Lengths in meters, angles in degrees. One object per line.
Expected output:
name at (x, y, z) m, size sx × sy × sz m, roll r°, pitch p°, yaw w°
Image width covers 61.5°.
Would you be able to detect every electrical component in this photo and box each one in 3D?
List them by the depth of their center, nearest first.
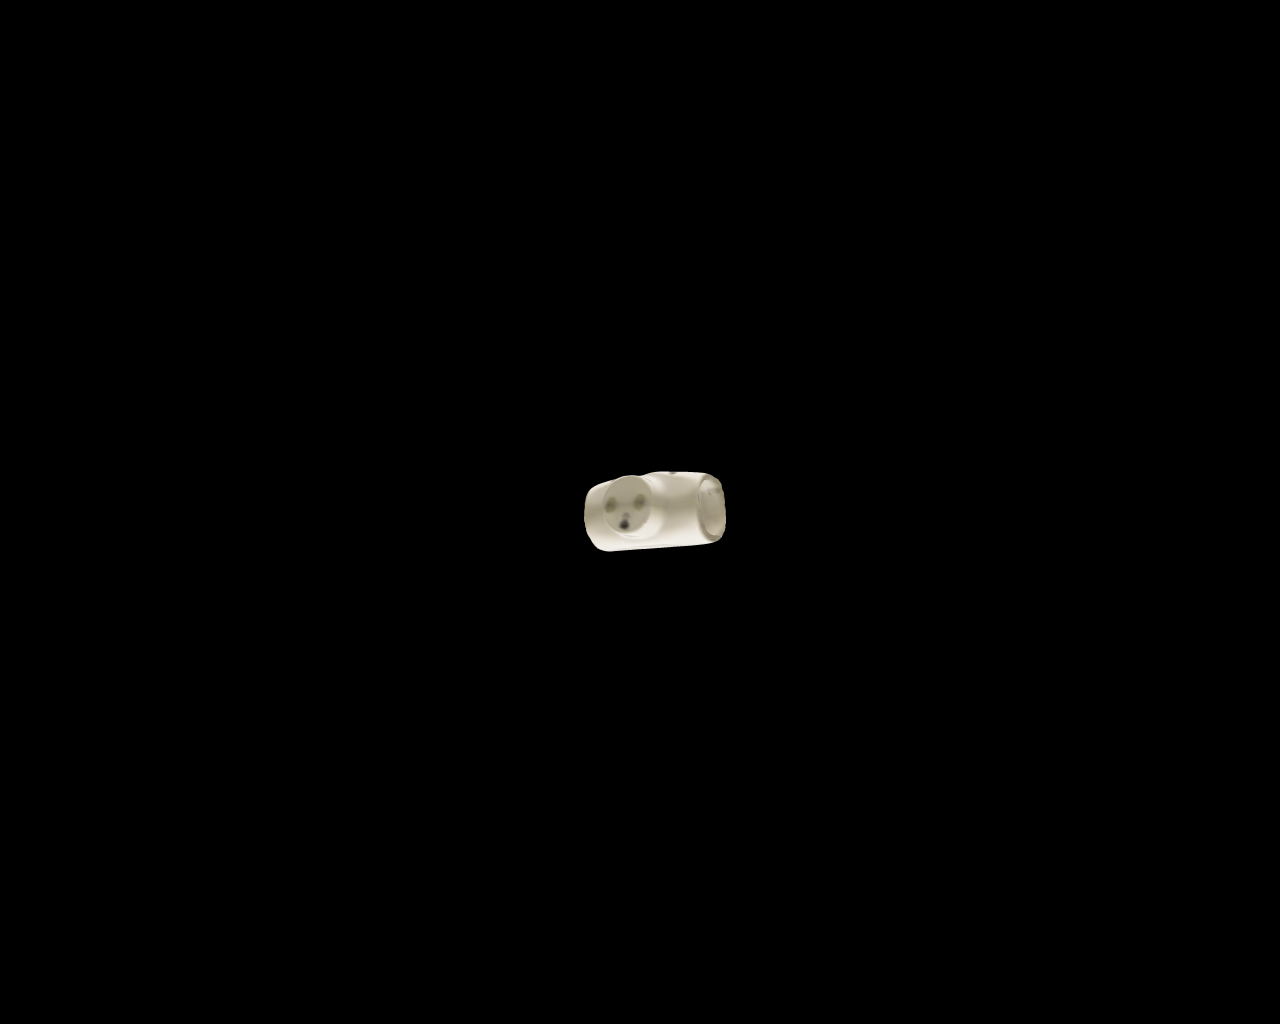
electrical component at (0.001, -0.003, 0.650) m, size 0.077 × 0.043 × 0.079 m, roll -5°, pitch -11°, yaw 28°
